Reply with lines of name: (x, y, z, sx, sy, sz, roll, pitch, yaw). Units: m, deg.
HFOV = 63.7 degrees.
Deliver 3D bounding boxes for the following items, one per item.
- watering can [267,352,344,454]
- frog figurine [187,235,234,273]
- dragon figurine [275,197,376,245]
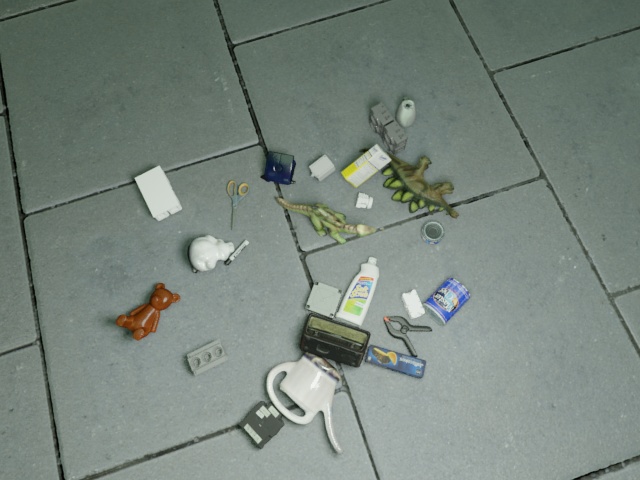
watering can: (-0.012, 0.522, 1.722, 0.350, 0.102, 0.226, 36, 76, 14)
frog figurine: (-0.400, 0.047, 1.894, 0.159, 0.120, 0.141, -10, 52, 10)
dragon figurine: (0.006, -0.094, 1.869, 0.411, 0.240, 0.123, 22, 80, 7)
